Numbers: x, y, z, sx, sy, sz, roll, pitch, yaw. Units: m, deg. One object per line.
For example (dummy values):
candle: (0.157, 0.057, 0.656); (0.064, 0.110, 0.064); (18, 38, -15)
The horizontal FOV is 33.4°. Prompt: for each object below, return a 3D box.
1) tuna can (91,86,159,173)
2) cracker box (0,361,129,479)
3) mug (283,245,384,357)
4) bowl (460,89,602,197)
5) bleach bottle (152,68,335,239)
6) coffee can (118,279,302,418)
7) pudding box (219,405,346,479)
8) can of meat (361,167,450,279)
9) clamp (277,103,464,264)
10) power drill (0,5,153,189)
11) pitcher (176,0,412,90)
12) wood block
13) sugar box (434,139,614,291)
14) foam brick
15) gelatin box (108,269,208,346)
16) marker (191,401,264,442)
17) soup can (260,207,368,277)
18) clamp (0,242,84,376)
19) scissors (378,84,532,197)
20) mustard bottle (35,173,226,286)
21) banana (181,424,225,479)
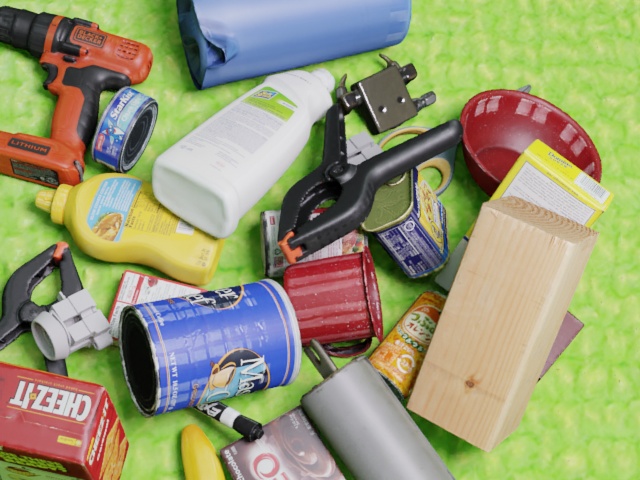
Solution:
tuna can: (-0.199, -0.112, 1.095); (0.034, 0.086, 0.086); (25, 67, 4)
cracker box: (-0.255, 0.161, 0.900); (0.164, 0.214, 0.072); (12, 66, 0)
mug: (0.015, 0.067, 1.027); (0.081, 0.117, 0.093); (-10, 37, 9)
bowl: (0.210, -0.083, 1.119); (0.162, 0.055, 0.162); (12, 49, -14)
bleach bottle: (-0.057, -0.106, 1.090); (0.103, 0.068, 0.250); (30, 47, 18)
coffee can: (-0.101, 0.097, 0.976); (0.140, 0.103, 0.103); (-10, 67, -27)
pudding box: (-0.029, 0.224, 0.988); (0.090, 0.039, 0.113); (-27, 71, -14)
can of meat: (0.087, -0.023, 1.064); (0.058, 0.084, 0.102); (-24, 37, 24)
clamp: (0.034, -0.058, 1.030); (0.165, 0.036, 0.209); (6, 49, 36)
power drill: (-0.288, -0.155, 1.122); (0.184, 0.057, 0.187); (16, 66, 2)
pitcher: (-0.034, -0.252, 1.157); (0.242, 0.145, 0.149); (-12, 80, -14)
wood block: (0.165, 0.073, 0.971); (0.091, 0.090, 0.206); (27, 109, 23)
sugar box: (0.195, 0.000, 1.036); (0.093, 0.176, 0.048); (39, 38, 10)
foam brick: (0.213, 0.102, 1.054); (0.051, 0.053, 0.078); (40, 69, 12)
gelatin box: (-0.161, 0.076, 1.047); (0.089, 0.030, 0.073); (14, 67, 1)
marker: (-0.102, 0.157, 0.998); (0.121, 0.020, 0.020); (23, 65, 29)
soup can: (-0.007, 0.001, 1.072); (0.102, 0.068, 0.068); (-4, 67, -6)
clamp: (-0.286, 0.080, 1.029); (0.120, 0.039, 0.171); (11, 62, -10)
scissors: (0.158, -0.104, 1.160); (0.201, 0.016, 0.096); (-17, 71, -12)
mustard bottle: (-0.191, -0.019, 1.069); (0.191, 0.058, 0.096); (14, 56, 1)
banana: (-0.117, 0.266, 0.963); (0.069, 0.037, 0.197); (15, 66, 1)
